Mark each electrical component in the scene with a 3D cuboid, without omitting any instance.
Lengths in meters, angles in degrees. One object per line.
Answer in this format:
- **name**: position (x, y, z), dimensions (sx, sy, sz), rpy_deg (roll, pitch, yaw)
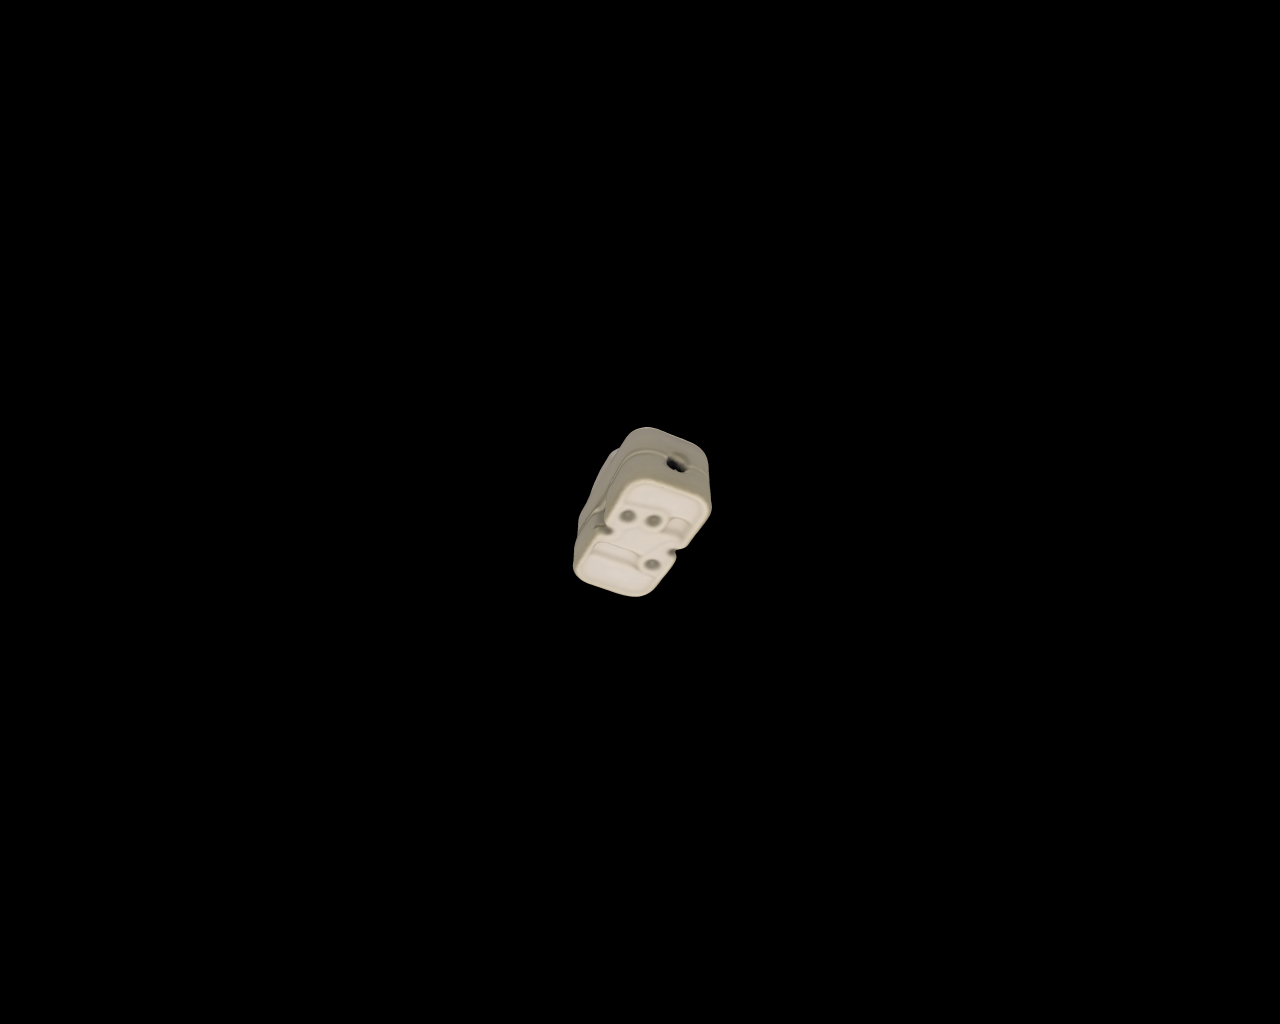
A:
- **electrical component**: position (0.001, -0.003, 0.650), dimensions (0.054, 0.059, 0.095), rpy_deg (20, -50, -17)
